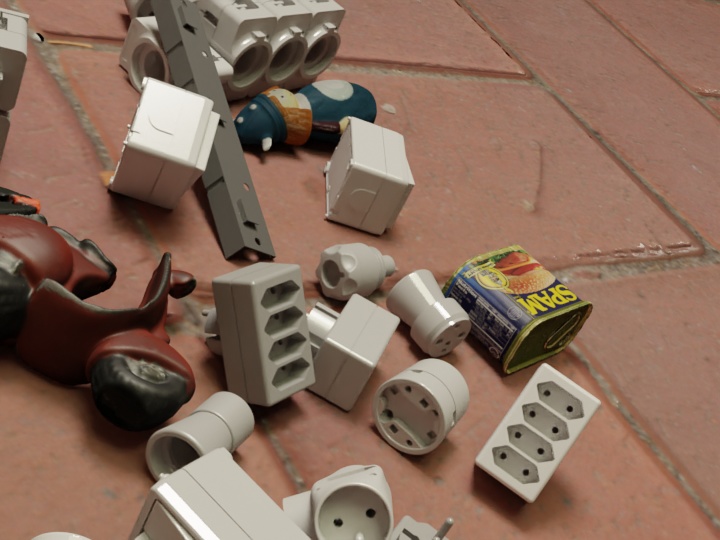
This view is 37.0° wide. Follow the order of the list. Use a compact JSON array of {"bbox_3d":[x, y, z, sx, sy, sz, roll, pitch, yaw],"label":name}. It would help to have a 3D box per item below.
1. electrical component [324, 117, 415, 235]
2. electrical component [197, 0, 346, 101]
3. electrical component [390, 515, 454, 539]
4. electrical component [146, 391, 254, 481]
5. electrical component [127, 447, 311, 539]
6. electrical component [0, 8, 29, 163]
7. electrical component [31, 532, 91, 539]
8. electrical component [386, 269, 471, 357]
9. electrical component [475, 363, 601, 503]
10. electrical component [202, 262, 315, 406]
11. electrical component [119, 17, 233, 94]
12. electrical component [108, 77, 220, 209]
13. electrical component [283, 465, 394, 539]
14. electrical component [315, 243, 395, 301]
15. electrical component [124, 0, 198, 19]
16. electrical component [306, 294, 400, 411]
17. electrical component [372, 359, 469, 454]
[{"bbox_3d":[0.008,-0.085,0.941,0.061,0.061,0.096,17,35,-15],"label":"electrical component"},{"bbox_3d":[-0.090,-0.216,1.020,0.062,0.089,0.150,42,36,20],"label":"electrical component"},{"bbox_3d":[0.031,0.169,0.606,0.047,0.076,0.066,35,34,11],"label":"electrical component"},{"bbox_3d":[-0.092,0.101,0.644,0.044,0.044,0.065,34,30,9],"label":"electrical component"},{"bbox_3d":[-0.082,0.146,0.571,0.096,0.061,0.061,41,36,19],"label":"electrical component"},{"bbox_3d":[-0.332,-0.137,0.732,0.186,0.105,0.060,10,38,-25],"label":"electrical component"},{"bbox_3d":[-0.149,0.166,0.518,0.044,0.044,0.065,20,39,-12],"label":"electrical component"},{"bbox_3d":[0.053,0.034,0.831,0.045,0.045,0.055,-10,49,-42],"label":"electrical component"},{"bbox_3d":[0.123,0.114,0.755,0.047,0.083,0.075,35,-4,10],"label":"electrical component"},{"bbox_3d":[-0.077,0.040,0.714,0.076,0.083,0.047,3,16,38],"label":"electrical component"},{"bbox_3d":[-0.167,-0.181,0.955,0.089,0.050,0.056,44,37,21],"label":"electrical component"},{"bbox_3d":[-0.149,-0.090,0.816,0.061,0.096,0.061,18,64,-14],"label":"electrical component"},{"bbox_3d":[-0.020,0.144,0.620,0.079,0.077,0.043,-16,87,0],"label":"electrical component"},{"bbox_3d":[0.000,0.000,0.840,0.062,0.043,0.043,-8,48,-43],"label":"electrical component"},{"bbox_3d":[-0.167,-0.264,1.065,0.138,0.052,0.073,5,40,-31],"label":"electrical component"},{"bbox_3d":[-0.022,0.048,0.756,0.077,0.047,0.065,29,34,3],"label":"electrical component"},{"bbox_3d":[0.044,0.092,0.739,0.055,0.055,0.047,38,31,15],"label":"electrical component"}]
